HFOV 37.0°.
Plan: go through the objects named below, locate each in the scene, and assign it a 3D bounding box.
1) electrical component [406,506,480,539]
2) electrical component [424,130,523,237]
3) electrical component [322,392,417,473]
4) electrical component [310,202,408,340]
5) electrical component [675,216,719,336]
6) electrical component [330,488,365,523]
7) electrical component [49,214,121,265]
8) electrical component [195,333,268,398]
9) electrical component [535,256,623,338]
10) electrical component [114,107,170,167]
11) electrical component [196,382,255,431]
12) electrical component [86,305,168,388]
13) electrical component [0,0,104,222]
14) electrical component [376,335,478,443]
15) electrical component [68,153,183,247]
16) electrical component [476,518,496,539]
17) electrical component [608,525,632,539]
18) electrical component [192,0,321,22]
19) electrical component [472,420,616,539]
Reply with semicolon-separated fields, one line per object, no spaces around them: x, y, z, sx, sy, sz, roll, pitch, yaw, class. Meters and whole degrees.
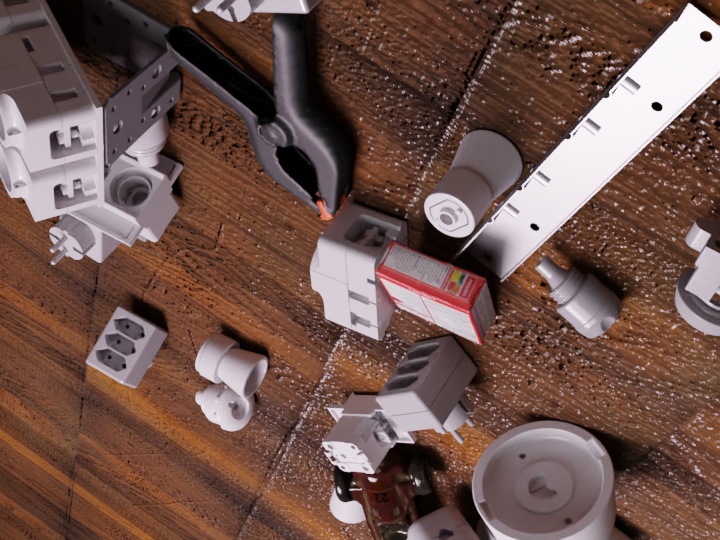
0.079;0.264;0.979;0.059;0.054;0.095;50;157;48;electrical component
0.069;-0.052;0.675;0.044;0.065;0.044;23;142;19;electrical component
0.004;0.146;0.956;0.081;0.063;0.042;-6;127;44;electrical component
0.000;0.000;0.807;0.056;0.050;0.089;21;142;22;electrical component
0.216;0.006;0.631;0.066;0.048;0.055;29;136;12;electrical component
-0.007;0.214;1.062;0.044;0.044;0.065;23;138;20;electrical component
-0.251;-0.035;0.961;0.047;0.076;0.065;31;144;9;electrical component
-0.121;0.090;1.018;0.055;0.045;0.045;25;143;18;electrical component
0.142;0.015;0.714;0.061;0.035;0.035;42;145;-2;electrical component
-0.170;-0.108;0.839;0.043;0.043;0.062;22;143;21;electrical component
-0.141;0.134;1.086;0.062;0.048;0.048;9;136;44;electrical component
-0.229;0.081;1.091;0.047;0.065;0.076;27;172;14;electrical component
-0.250;-0.139;0.784;0.186;0.060;0.105;58;153;26;electrical component
0.064;0.103;0.854;0.047;0.065;0.076;-17;118;49;electrical component
-0.215;-0.074;0.898;0.121;0.078;0.063;27;165;15;electrical component
0.127;0.240;0.972;0.043;0.043;0.081;19;141;24;electrical component
0.185;0.219;0.898;0.081;0.043;0.043;38;145;-1;electrical component
-0.071;-0.175;0.649;0.083;0.075;0.047;10;137;33;electrical component
0.147;0.178;0.835;0.108;0.108;0.060;12;143;32;electrical component
